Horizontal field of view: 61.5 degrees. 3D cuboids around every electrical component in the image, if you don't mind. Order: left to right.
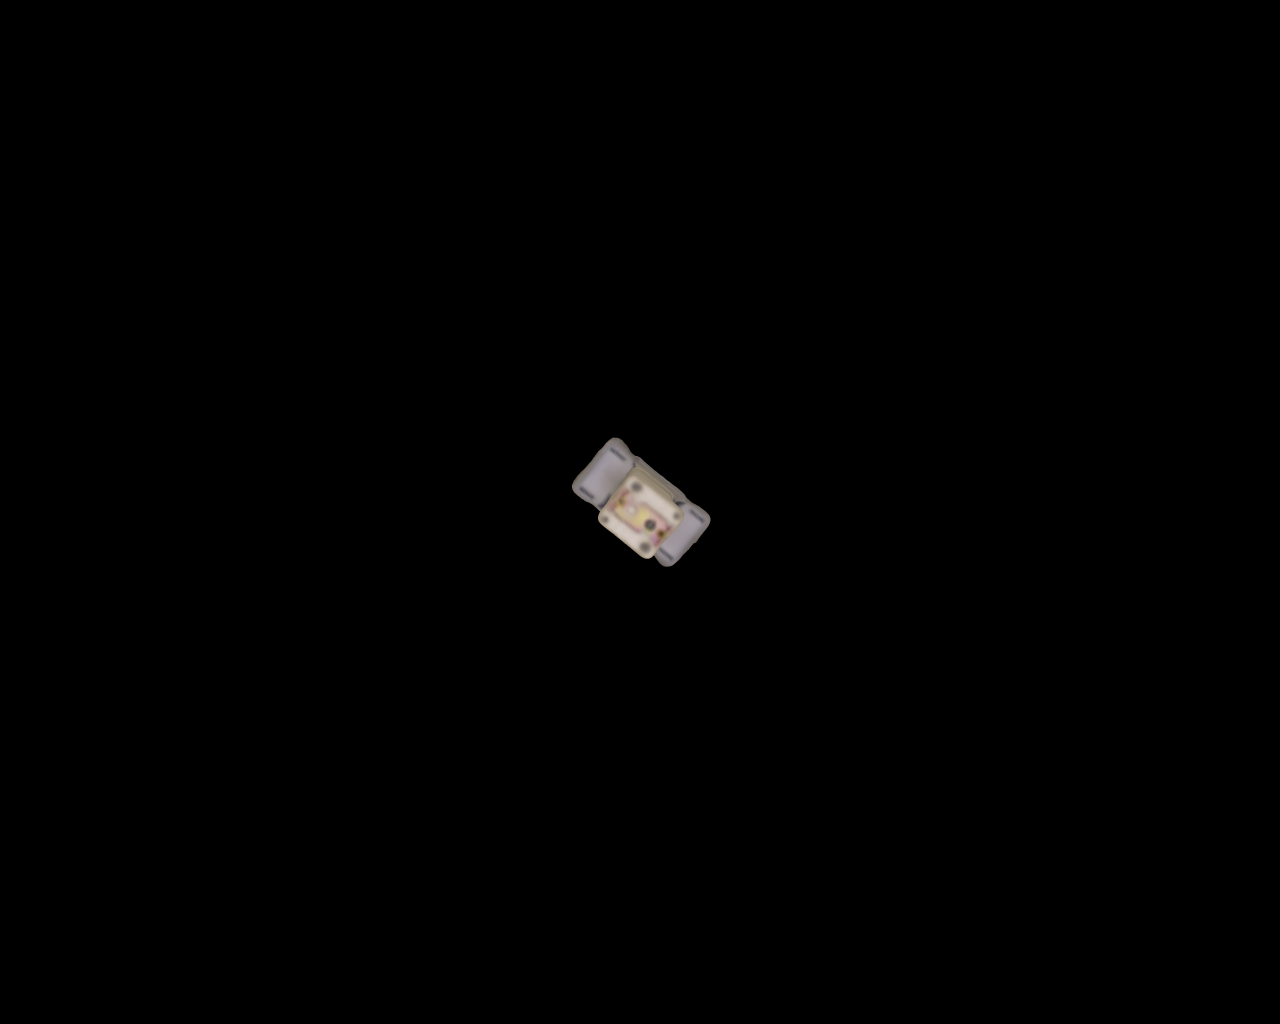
[{"bbox_3d":[0.001,-0.003,0.650,0.081,0.042,0.064,38,9,-7],"label":"electrical component"}]
